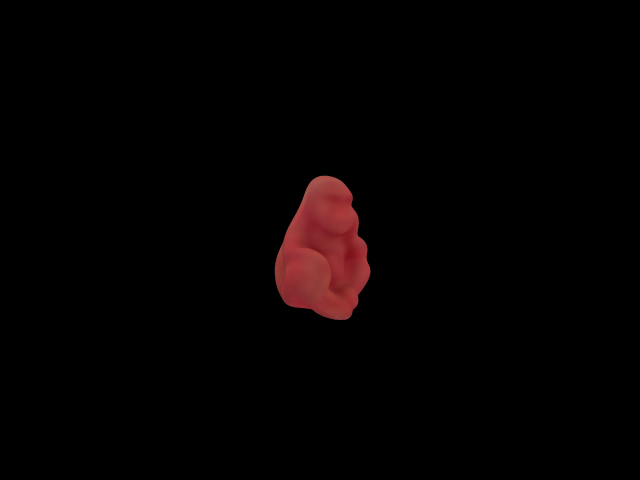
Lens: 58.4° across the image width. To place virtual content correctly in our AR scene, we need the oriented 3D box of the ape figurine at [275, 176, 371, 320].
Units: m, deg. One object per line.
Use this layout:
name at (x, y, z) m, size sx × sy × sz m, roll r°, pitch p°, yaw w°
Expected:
ape figurine at (0.004, 0.001, 0.400) m, size 0.078 × 0.092 × 0.075 m, roll -7°, pitch 11°, yaw -39°
